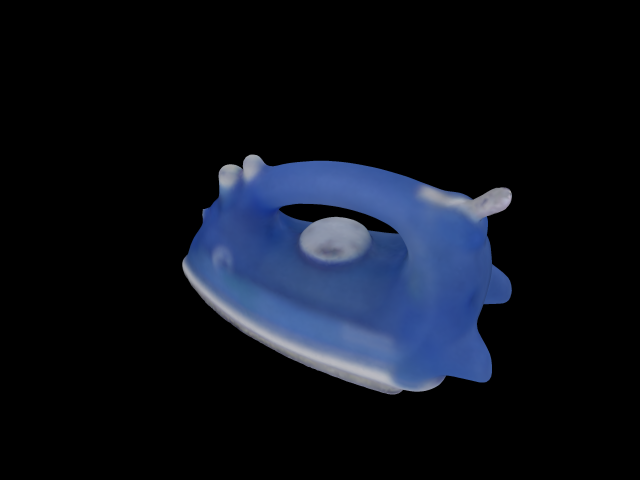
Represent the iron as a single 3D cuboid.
[{"bbox_3d":[0.004,0.001,0.400,0.257,0.141,0.119,14,40,18],"label":"iron"}]
